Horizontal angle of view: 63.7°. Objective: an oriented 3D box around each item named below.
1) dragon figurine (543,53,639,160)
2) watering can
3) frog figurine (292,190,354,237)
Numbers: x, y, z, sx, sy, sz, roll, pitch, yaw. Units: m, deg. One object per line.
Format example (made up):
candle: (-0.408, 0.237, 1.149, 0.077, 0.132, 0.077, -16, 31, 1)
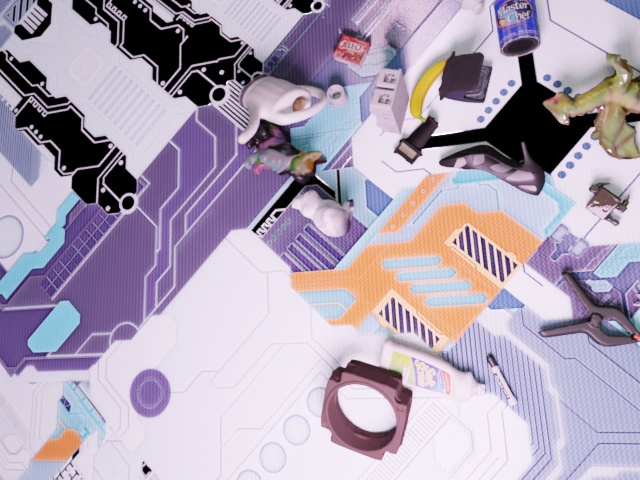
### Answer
dragon figurine: (0.754, -0.312, 1.239, 0.410, 0.240, 0.123, 14, 11, 4)
watering can: (-0.141, -0.369, 1.419, 0.227, 0.101, 0.352, 31, 48, 33)
frog figurine: (0.004, -0.068, 1.361, 0.159, 0.121, 0.139, 2, 19, -2)
